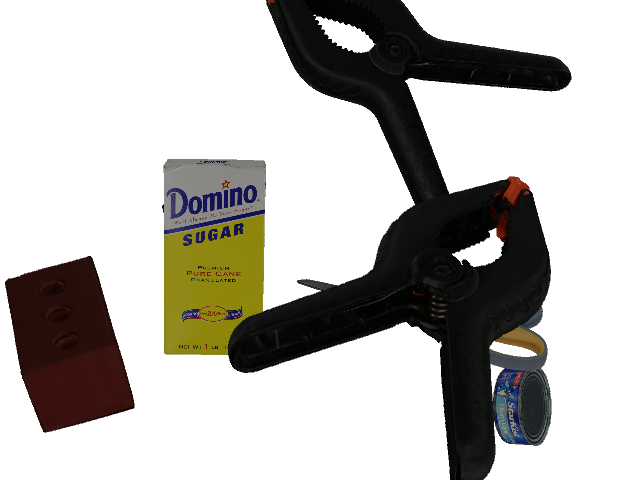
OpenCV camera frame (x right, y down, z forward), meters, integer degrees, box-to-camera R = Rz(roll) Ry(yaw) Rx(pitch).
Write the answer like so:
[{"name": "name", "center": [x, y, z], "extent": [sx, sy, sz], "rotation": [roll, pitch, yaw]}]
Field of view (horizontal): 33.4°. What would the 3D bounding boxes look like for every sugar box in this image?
[{"name": "sugar box", "center": [-0.096, 0.015, 0.974], "extent": [0.093, 0.176, 0.048], "rotation": [0, 13, -3]}]

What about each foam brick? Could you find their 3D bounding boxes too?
[{"name": "foam brick", "center": [-0.141, 0.058, 0.597], "extent": [0.053, 0.051, 0.078], "rotation": [-16, 43, -13]}]

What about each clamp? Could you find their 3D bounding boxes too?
[{"name": "clamp", "center": [0.045, -0.107, 0.704], "extent": [0.210, 0.164, 0.036], "rotation": [30, -30, 5]}, {"name": "clamp", "center": [0.057, 0.032, 0.468], "extent": [0.120, 0.039, 0.171], "rotation": [37, 55, 24]}]

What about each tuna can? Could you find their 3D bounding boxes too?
[{"name": "tuna can", "center": [0.219, 0.179, 1.159], "extent": [0.034, 0.086, 0.086], "rotation": [-4, -2, 34]}]

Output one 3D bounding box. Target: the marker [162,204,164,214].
[{"name": "marker", "center": [-0.159, 0.012, 1.179], "extent": [0.020, 0.121, 0.020], "rotation": [-4, 23, 1]}]

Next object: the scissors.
[{"name": "scissors", "center": [0.091, 0.047, 0.855], "extent": [0.202, 0.016, 0.096], "rotation": [23, 39, 20]}]
